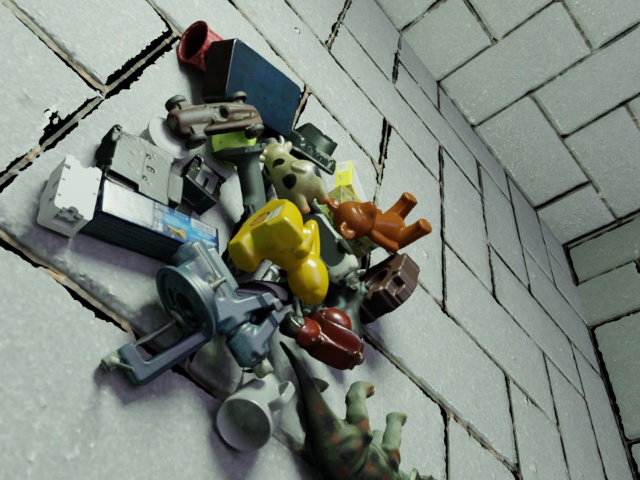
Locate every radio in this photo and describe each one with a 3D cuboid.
[{"bbox_3d":[-0.140,-0.308,1.130,0.229,0.073,0.131,21,78,-54],"label":"radio"}]

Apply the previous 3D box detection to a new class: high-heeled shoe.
[{"bbox_3d":[-0.084,0.052,0.938,0.248,0.086,0.145,25,52,-59],"label":"high-heeled shoe"}]

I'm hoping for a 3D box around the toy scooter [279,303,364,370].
[{"bbox_3d":[0.023,0.158,0.868,0.135,0.075,0.183,25,4,21],"label":"toy scooter"}]

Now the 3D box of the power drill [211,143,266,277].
[{"bbox_3d":[-0.123,-0.063,0.942,0.232,0.086,0.207,-43,118,-67],"label":"power drill"}]

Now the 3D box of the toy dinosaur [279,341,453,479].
[{"bbox_3d":[0.057,0.344,0.867,0.404,0.131,0.192,38,35,-20],"label":"toy dinosaur"}]

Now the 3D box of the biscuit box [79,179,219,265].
[{"bbox_3d":[-0.244,-0.015,0.795,0.202,0.063,0.059,27,42,-42],"label":"biscuit box"}]

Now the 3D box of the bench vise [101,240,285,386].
[{"bbox_3d":[-0.172,0.125,0.732,0.240,0.129,0.223,-32,100,-39],"label":"bench vise"}]

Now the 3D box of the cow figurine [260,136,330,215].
[{"bbox_3d":[-0.064,-0.132,1.059,0.085,0.195,0.127,-23,114,-19],"label":"cow figurine"}]

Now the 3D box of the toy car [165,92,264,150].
[{"bbox_3d":[-0.178,-0.216,0.949,0.202,0.053,0.089,-20,77,-44],"label":"toy car"}]

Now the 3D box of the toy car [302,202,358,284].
[{"bbox_3d":[-0.002,-0.003,1.053,0.202,0.073,0.056,52,-3,32],"label":"toy car"}]

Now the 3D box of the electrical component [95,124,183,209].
[{"bbox_3d":[-0.277,-0.097,0.827,0.134,0.058,0.115,29,43,-39],"label":"electrical component"}]

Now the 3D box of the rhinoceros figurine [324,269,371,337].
[{"bbox_3d":[0.044,0.124,1.041,0.073,0.112,0.190,28,50,-38],"label":"rhinoceros figurine"}]

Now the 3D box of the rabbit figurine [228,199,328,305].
[{"bbox_3d":[-0.050,0.027,0.873,0.173,0.122,0.162,53,15,-15],"label":"rabbit figurine"}]

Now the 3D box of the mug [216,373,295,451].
[{"bbox_3d":[-0.083,0.231,0.774,0.081,0.109,0.107,51,18,-3],"label":"mug"}]

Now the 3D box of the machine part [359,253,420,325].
[{"bbox_3d":[0.128,0.098,1.131,0.056,0.179,0.179,49,32,-10],"label":"machine part"}]

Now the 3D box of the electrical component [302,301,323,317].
[{"bbox_3d":[-0.014,0.124,0.983,0.094,0.021,0.063,54,50,-73],"label":"electrical component"}]

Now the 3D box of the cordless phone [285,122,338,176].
[{"bbox_3d":[-0.026,-0.162,1.245,0.146,0.089,0.184,30,52,-42],"label":"cordless phone"}]

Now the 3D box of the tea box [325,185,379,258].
[{"bbox_3d":[0.069,-0.039,1.234,0.169,0.098,0.068,38,36,-33],"label":"tea box"}]

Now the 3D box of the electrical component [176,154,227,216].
[{"bbox_3d":[-0.213,-0.083,0.918,0.074,0.048,0.119,44,32,-22],"label":"electrical component"}]

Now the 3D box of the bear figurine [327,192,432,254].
[{"bbox_3d":[0.119,-0.047,1.125,0.195,0.132,0.120,23,36,-42],"label":"bear figurine"}]
